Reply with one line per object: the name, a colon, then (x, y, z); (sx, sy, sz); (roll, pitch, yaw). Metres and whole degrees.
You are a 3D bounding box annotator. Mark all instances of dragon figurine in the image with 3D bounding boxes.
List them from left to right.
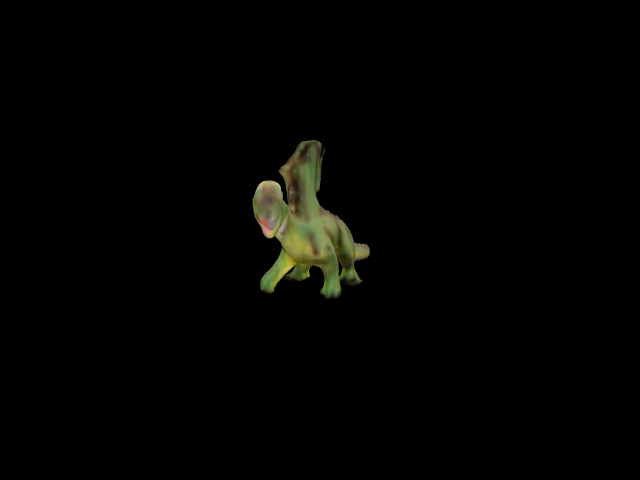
dragon figurine: (0.003, -0.043, 0.850); (0.122, 0.241, 0.414); (4, 12, 23)
